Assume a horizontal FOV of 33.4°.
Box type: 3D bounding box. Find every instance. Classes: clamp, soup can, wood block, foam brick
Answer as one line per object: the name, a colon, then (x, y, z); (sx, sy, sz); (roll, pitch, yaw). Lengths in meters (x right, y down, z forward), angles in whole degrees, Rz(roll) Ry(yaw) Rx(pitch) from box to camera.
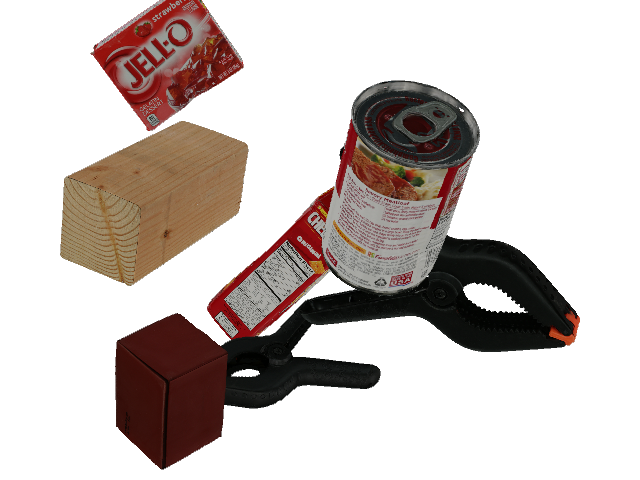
clamp: (-0.041, 0.108, 1.011); (0.171, 0.039, 0.120); (-7, 35, -23)
soup can: (0.041, -0.027, 0.586); (0.068, 0.068, 0.102); (0, -43, -13)
clamp: (0.089, 0.021, 0.783); (0.210, 0.165, 0.036); (16, 37, 14)
wood block: (-0.167, -0.045, 1.104); (0.090, 0.091, 0.205); (21, 29, 18)
foam brick: (-0.098, 0.097, 0.695); (0.051, 0.078, 0.053); (-25, 46, -38)

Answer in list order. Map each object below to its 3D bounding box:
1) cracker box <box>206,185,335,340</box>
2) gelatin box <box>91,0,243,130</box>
cracker box: (-0.019, 0.016, 1.260); (0.214, 0.072, 0.164); (-43, -2, 30)
gelatin box: (-0.113, -0.136, 0.794); (0.089, 0.073, 0.030); (-33, 21, 6)
